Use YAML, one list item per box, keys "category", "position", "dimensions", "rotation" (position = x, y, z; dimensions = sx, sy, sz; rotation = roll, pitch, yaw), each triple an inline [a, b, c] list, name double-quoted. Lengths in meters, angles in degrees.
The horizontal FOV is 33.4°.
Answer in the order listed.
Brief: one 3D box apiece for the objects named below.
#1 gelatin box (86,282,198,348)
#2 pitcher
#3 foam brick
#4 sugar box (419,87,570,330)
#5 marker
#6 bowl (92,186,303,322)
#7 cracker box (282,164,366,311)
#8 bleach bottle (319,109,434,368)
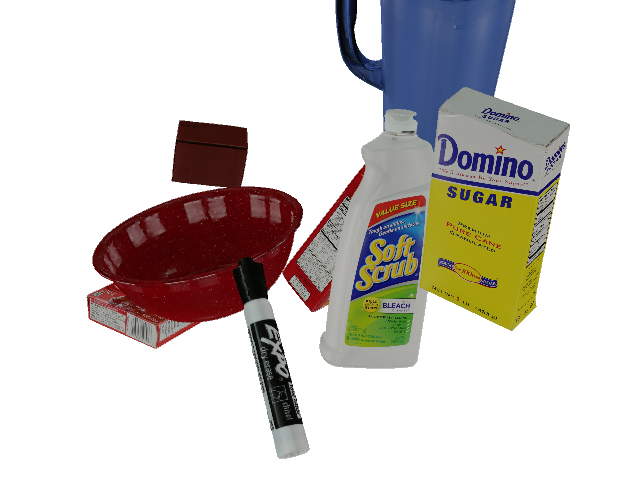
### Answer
- category: "gelatin box"
  position: [-0.165, 0.063, 1.016]
  dimensions: [0.089, 0.030, 0.073]
  rotation: [19, 28, 28]
- category: "pitcher"
  position: [0.109, -0.187, 1.055]
  dimensions: [0.144, 0.243, 0.149]
  rotation: [-36, 59, -26]
- category: "foam brick"
  position: [-0.120, -0.094, 1.163]
  dimensions: [0.078, 0.051, 0.053]
  rotation: [6, 30, -6]
- category: "sugar box"
  position: [0.131, -0.022, 0.832]
  dimensions: [0.093, 0.176, 0.048]
  rotation: [25, 45, 28]
- category: "marker"
  position: [-0.030, 0.066, 0.625]
  dimensions: [0.020, 0.121, 0.020]
  rotation: [-14, -19, -5]
- category: "bowl"
  position: [-0.087, 0.016, 0.810]
  dimensions: [0.162, 0.055, 0.162]
  rotation: [-11, 25, 5]
- category: "cracker box"
  position: [0.070, -0.025, 1.244]
  dimensions: [0.163, 0.072, 0.214]
  rotation: [-22, -25, -49]
- category: "bleach bottle"
  position: [0.059, -0.002, 1.036]
  dimensions: [0.102, 0.251, 0.068]
  rotation: [2, 18, -7]
